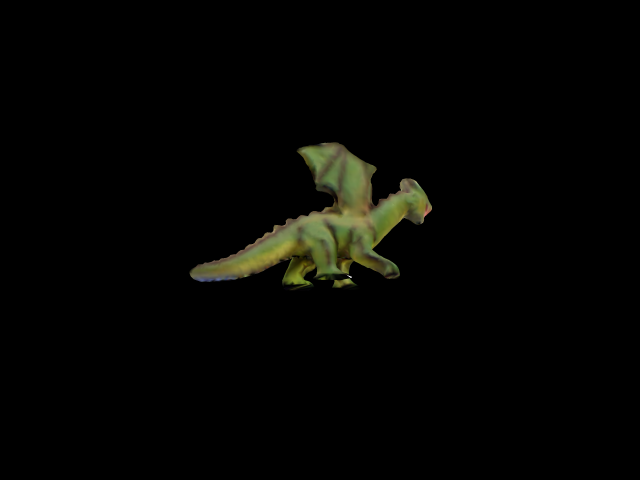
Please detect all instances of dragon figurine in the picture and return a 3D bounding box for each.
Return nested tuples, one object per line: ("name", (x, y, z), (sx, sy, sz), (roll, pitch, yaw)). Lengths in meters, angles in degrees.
("dragon figurine", (0.003, -0.043, 0.850), (0.410, 0.246, 0.121), (3, -15, -14))
